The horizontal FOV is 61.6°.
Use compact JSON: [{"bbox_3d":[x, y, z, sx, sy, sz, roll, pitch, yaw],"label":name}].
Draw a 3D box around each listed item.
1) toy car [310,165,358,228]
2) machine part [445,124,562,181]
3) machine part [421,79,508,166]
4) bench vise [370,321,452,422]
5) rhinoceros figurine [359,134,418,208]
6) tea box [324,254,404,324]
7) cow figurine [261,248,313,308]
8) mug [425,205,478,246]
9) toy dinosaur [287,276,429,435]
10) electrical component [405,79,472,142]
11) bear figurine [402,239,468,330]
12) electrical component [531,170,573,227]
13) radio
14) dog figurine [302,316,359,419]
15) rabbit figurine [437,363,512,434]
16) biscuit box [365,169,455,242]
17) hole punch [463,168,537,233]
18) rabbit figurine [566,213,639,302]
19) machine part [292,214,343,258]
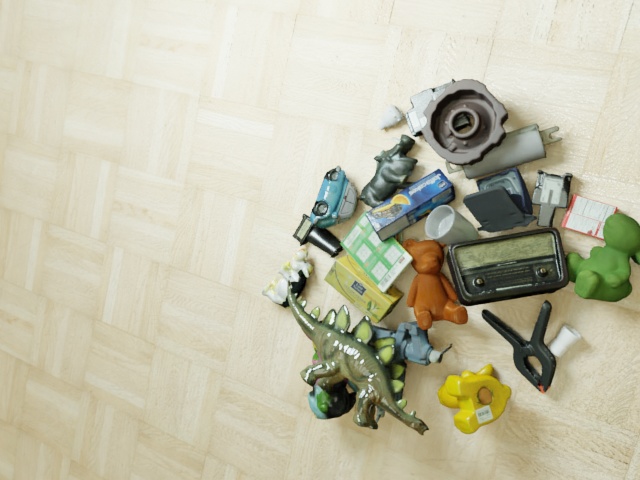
[{"bbox_3d":[0.040,-0.095,1.320,0.103,0.109,0.161,22,85,-4],"label":"toy car"},{"bbox_3d":[0.394,-0.189,1.166,0.243,0.079,0.079,-16,87,23],"label":"machine part"},{"bbox_3d":[0.307,-0.245,1.139,0.180,0.056,0.179,-2,86,24],"label":"machine part"},{"bbox_3d":[0.178,0.303,1.260,0.224,0.129,0.240,8,93,25],"label":"bench vise"},{"bbox_3d":[0.168,-0.157,1.271,0.112,0.073,0.190,43,109,30],"label":"rhinoceros figurine"},{"bbox_3d":[0.106,0.113,1.295,0.170,0.098,0.068,37,115,15],"label":"tea box"},{"bbox_3d":[-0.066,0.101,1.384,0.098,0.068,0.167,41,115,1],"label":"cow figurine"},{"bbox_3d":[0.294,-0.021,1.209,0.110,0.107,0.080,13,78,61],"label":"mug"},{"bbox_3d":[0.057,0.258,1.207,0.472,0.105,0.198,35,84,26],"label":"toy dinosaur"},{"bbox_3d":[0.265,-0.287,1.226,0.134,0.058,0.115,-19,84,23],"label":"electrical component"},{"bbox_3d":[0.257,0.090,1.220,0.120,0.132,0.195,-5,96,-4],"label":"bear figurine"},{"bbox_3d":[0.492,-0.087,1.145,0.075,0.047,0.119,7,97,23],"label":"electrical component"},{"bbox_3d":[0.395,0.060,1.138,0.230,0.073,0.131,-10,75,7],"label":"radio"},{"bbox_3d":[0.013,0.299,1.313,0.109,0.191,0.219,-16,102,30],"label":"dog figurine"},{"bbox_3d":[0.332,0.336,1.197,0.162,0.173,0.122,-23,83,-22],"label":"rabbit figurine"},{"bbox_3d":[0.208,-0.079,1.228,0.203,0.059,0.063,-31,57,5],"label":"biscuit box"},{"bbox_3d":[0.391,-0.084,1.161,0.142,0.092,0.115,-18,118,48],"label":"hole punch"},{"bbox_3d":[0.590,0.036,1.060,0.159,0.121,0.170,15,114,6],"label":"rabbit figurine"},{"bbox_3d":[-0.003,-0.004,1.372,0.139,0.039,0.084,31,97,21],"label":"machine part"}]
